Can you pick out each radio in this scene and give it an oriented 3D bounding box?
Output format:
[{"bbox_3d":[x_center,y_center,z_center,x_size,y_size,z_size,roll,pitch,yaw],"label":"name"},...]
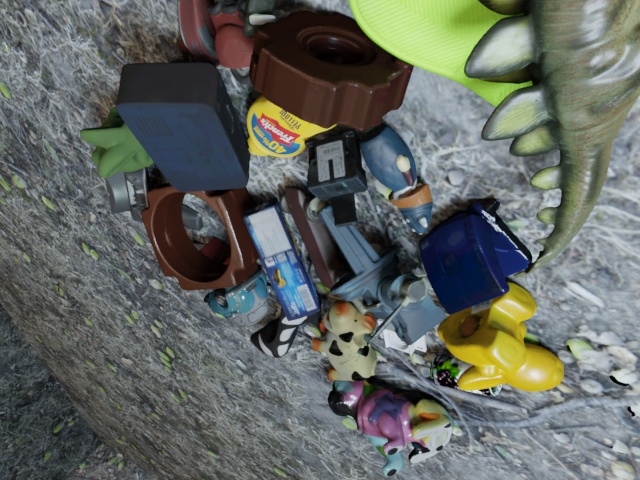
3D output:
[{"bbox_3d":[-0.184,-0.154,0.778,0.131,0.073,0.229,-2,157,6],"label":"radio"}]

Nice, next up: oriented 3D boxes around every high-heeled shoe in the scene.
[{"bbox_3d":[-0.087,0.151,1.062,0.249,0.086,0.145,-16,117,38],"label":"high-heeled shoe"}]

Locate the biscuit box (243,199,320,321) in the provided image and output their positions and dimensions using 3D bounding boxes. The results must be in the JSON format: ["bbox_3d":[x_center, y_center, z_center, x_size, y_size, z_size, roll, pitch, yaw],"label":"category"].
[{"bbox_3d":[-0.063,0.035,0.912,0.059,0.063,0.202,-21,106,3],"label":"biscuit box"}]

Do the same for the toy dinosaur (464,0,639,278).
[{"bbox_3d":[0.226,-0.161,0.447,0.199,0.105,0.470,0,119,22],"label":"toy dinosaur"}]

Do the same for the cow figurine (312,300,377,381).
[{"bbox_3d":[0.057,0.181,0.960,0.127,0.085,0.194,0,134,24],"label":"cow figurine"}]

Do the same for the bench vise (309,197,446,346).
[{"bbox_3d":[0.065,0.034,0.763,0.240,0.129,0.223,55,178,0],"label":"bench vise"}]

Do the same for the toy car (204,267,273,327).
[{"bbox_3d":[-0.158,0.125,1.073,0.103,0.109,0.162,57,144,-3],"label":"toy car"}]

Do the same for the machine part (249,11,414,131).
[{"bbox_3d":[0.013,-0.192,0.591,0.179,0.179,0.056,30,137,16],"label":"machine part"}]

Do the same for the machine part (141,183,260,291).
[{"bbox_3d":[-0.209,-0.016,0.969,0.201,0.087,0.201,-7,106,30],"label":"machine part"}]

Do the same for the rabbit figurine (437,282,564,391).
[{"bbox_3d":[0.259,0.164,0.756,0.173,0.122,0.162,32,137,-17],"label":"rabbit figurine"}]

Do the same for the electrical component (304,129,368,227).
[{"bbox_3d":[0.022,-0.080,0.716,0.075,0.119,0.047,-8,161,21],"label":"electrical component"}]

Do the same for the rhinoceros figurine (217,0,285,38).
[{"bbox_3d":[-0.076,-0.327,0.599,0.112,0.073,0.190,7,115,4],"label":"rhinoceros figurine"}]

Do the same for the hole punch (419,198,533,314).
[{"bbox_3d":[0.193,0.026,0.704,0.116,0.092,0.142,49,145,-2],"label":"hole punch"}]

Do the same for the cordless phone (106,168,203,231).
[{"bbox_3d":[-0.319,-0.087,1.062,0.184,0.089,0.146,21,137,9],"label":"cordless phone"}]

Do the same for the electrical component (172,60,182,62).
[{"bbox_3d":[-0.227,-0.234,0.860,0.078,0.045,0.102,39,150,54],"label":"electrical component"}]

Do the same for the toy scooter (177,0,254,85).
[{"bbox_3d":[-0.132,-0.280,0.709,0.184,0.075,0.135,17,134,35],"label":"toy scooter"}]

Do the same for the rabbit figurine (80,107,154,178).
[{"bbox_3d":[-0.312,-0.177,0.889,0.170,0.159,0.121,-7,111,52],"label":"rabbit figurine"}]

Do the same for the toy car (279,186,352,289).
[{"bbox_3d":[-0.002,-0.003,0.871,0.089,0.053,0.201,23,141,55],"label":"toy car"}]

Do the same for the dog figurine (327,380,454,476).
[{"bbox_3d":[0.124,0.313,1.026,0.219,0.191,0.108,-124,19,-45],"label":"dog figurine"}]

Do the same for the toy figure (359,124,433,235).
[{"bbox_3d":[0.108,-0.076,0.703,0.058,0.064,0.154,-31,112,11],"label":"toy figure"}]
